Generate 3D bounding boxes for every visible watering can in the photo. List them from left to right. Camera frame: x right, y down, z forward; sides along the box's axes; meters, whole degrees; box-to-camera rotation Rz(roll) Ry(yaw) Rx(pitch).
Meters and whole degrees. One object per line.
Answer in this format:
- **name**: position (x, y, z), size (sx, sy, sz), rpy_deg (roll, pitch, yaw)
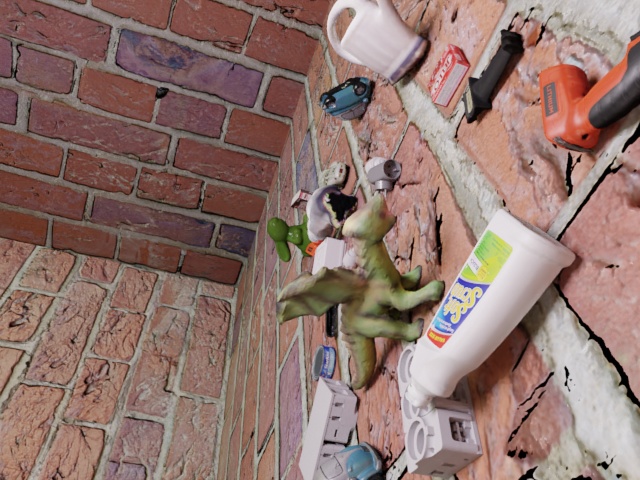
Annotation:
- **watering can**: position (0.132, -0.450, 1.096), size (0.105, 0.223, 0.345), rpy_deg (-60, 10, -13)

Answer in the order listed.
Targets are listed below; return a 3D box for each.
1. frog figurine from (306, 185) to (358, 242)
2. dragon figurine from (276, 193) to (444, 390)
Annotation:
- **frog figurine**: position (0.004, -0.068, 1.352), size (0.157, 0.122, 0.140), rpy_deg (-28, 40, 51)
- **dragon figurine**: position (0.044, 0.108, 0.840), size (0.125, 0.242, 0.402), rpy_deg (-105, 34, -56)
